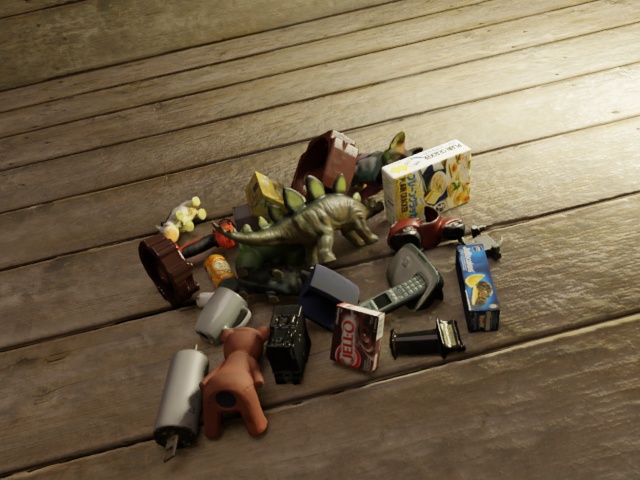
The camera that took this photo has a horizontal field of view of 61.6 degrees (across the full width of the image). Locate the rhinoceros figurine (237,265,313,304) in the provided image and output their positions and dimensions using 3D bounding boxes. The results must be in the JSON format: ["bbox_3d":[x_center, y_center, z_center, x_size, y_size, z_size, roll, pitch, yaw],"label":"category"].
[{"bbox_3d":[-0.092,0.095,1.183,0.190,0.073,0.112,1,4,10],"label":"rhinoceros figurine"}]

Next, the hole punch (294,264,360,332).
[{"bbox_3d":[0.022,0.107,1.101,0.142,0.092,0.116,27,47,-3],"label":"hole punch"}]

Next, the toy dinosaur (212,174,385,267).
[{"bbox_3d":[-0.016,-0.040,1.203,0.471,0.198,0.105,-21,1,-39],"label":"toy dinosaur"}]

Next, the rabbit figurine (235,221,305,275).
[{"bbox_3d":[-0.139,0.020,1.278,0.170,0.121,0.159,-39,39,-12],"label":"rabbit figurine"}]

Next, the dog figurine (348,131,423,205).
[{"bbox_3d":[0.158,-0.204,1.409,0.219,0.108,0.192,-38,32,25],"label":"dog figurine"}]

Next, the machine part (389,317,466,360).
[{"bbox_3d":[0.201,0.190,1.028,0.139,0.039,0.084,-8,46,2],"label":"machine part"}]

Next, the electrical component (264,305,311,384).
[{"bbox_3d":[-0.058,0.191,1.033,0.058,0.114,0.134,0,41,11],"label":"electrical component"}]

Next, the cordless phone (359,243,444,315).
[{"bbox_3d":[0.152,0.099,1.123,0.184,0.088,0.147,-23,39,-8],"label":"cordless phone"}]

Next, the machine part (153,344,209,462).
[{"bbox_3d":[-0.253,0.289,0.991,0.079,0.079,0.243,-8,36,5],"label":"machine part"}]

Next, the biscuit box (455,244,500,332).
[{"bbox_3d":[0.319,0.092,1.099,0.059,0.062,0.203,-4,38,8],"label":"biscuit box"}]

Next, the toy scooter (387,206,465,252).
[{"bbox_3d":[0.240,-0.031,1.269,0.184,0.075,0.135,-13,32,0],"label":"toy scooter"}]

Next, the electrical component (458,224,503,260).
[{"bbox_3d":[0.365,0.006,1.210,0.078,0.045,0.102,-15,37,-6],"label":"electrical component"}]

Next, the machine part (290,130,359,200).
[{"bbox_3d":[0.008,-0.170,1.397,0.201,0.087,0.201,-12,57,61],"label":"machine part"}]

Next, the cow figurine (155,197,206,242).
[{"bbox_3d":[-0.392,-0.046,1.460,0.098,0.068,0.167,-13,26,34],"label":"cow figurine"}]

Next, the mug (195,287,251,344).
[{"bbox_3d":[-0.204,0.169,1.139,0.110,0.080,0.107,19,58,28],"label":"mug"}]

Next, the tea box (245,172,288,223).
[{"bbox_3d":[-0.135,-0.107,1.417,0.098,0.068,0.170,25,19,-22],"label":"tea box"}]

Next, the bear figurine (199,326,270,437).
[{"bbox_3d":[-0.151,0.253,1.004,0.120,0.131,0.196,-6,20,6],"label":"bear figurine"}]

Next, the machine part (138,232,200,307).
[{"bbox_3d":[-0.346,0.067,1.223,0.056,0.179,0.180,-33,42,-31],"label":"machine part"}]
